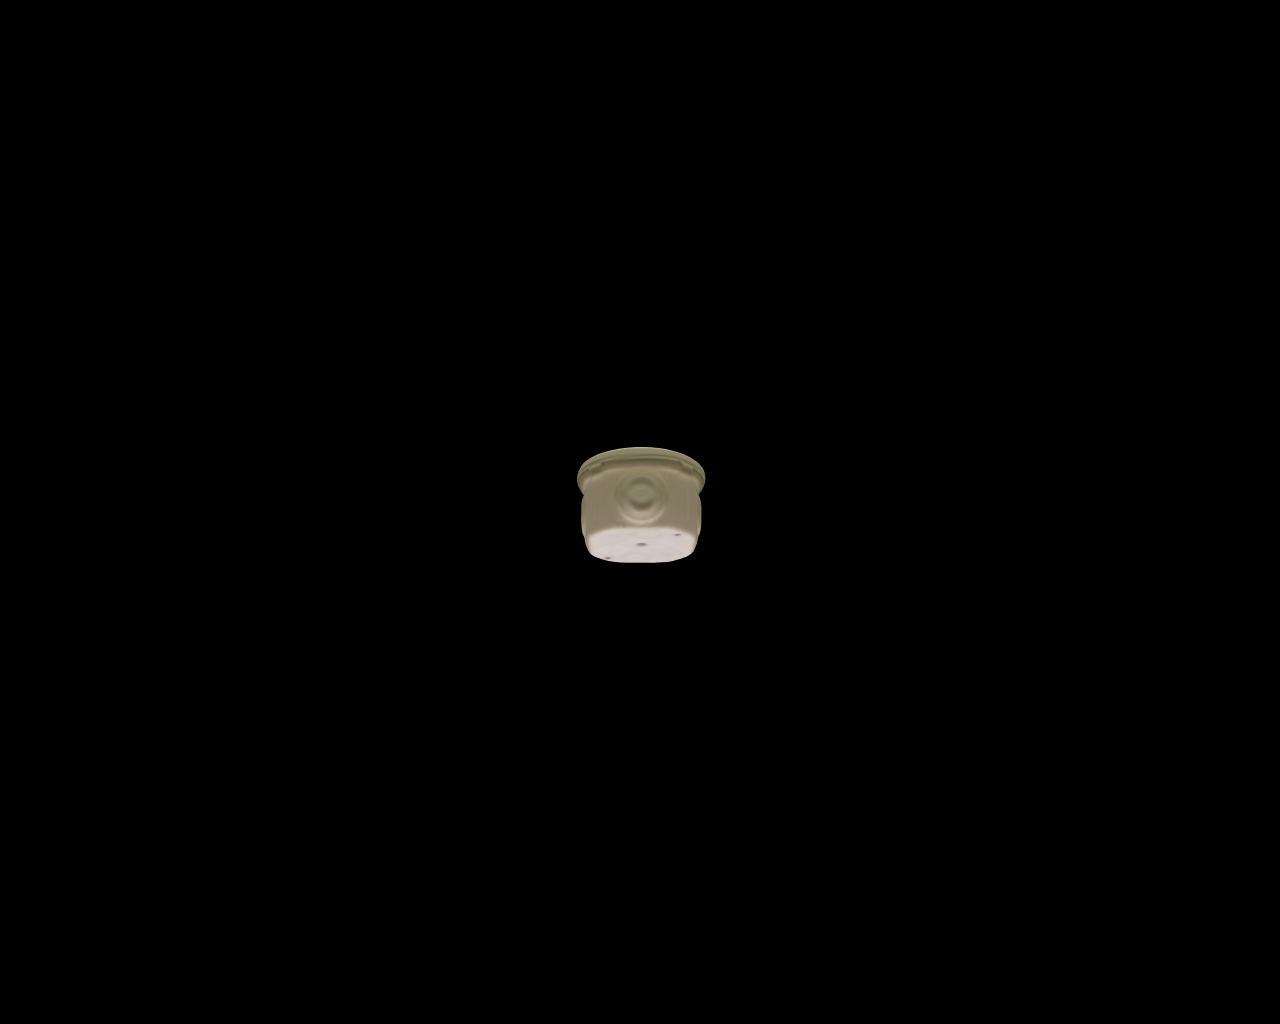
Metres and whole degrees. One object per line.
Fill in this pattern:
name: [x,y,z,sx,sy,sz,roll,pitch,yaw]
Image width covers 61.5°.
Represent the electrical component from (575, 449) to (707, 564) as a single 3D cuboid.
electrical component: [0.001,-0.003,0.650,0.080,0.051,0.080,0,-21,0]
